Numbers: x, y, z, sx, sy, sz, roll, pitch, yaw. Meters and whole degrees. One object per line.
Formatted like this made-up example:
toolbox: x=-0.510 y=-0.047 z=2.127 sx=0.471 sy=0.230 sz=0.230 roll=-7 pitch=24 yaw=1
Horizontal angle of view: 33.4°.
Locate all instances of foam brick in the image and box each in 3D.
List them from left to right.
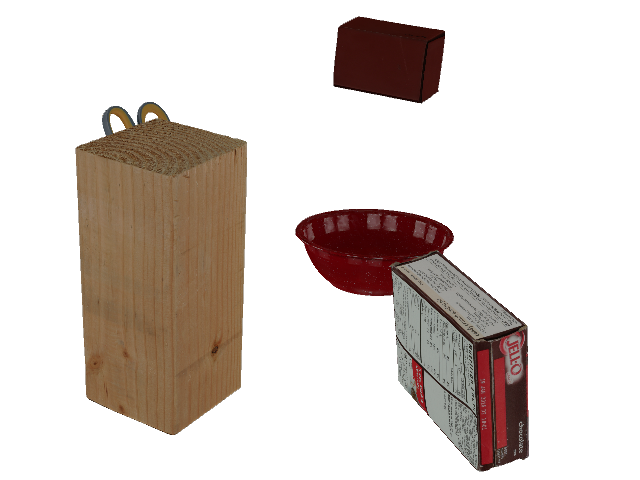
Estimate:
foam brick: x=0.055 y=-0.148 z=0.869 sx=0.078 sy=0.051 sz=0.052 roll=14 pitch=24 yaw=19

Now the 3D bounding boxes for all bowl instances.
bowl: x=0.055 y=0.016 z=1.093 sx=0.162 sy=0.055 sz=0.162 roll=1 pitch=18 yaw=-1

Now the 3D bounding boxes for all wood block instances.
wood block: x=-0.116 y=0.026 z=0.794 sx=0.090 sy=0.206 sz=0.090 roll=17 pitch=28 yaw=28

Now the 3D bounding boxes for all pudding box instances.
pudding box: x=0.082 y=0.069 z=0.640 sx=0.039 sy=0.090 sz=0.114 roll=-14 pitch=27 yaw=-19

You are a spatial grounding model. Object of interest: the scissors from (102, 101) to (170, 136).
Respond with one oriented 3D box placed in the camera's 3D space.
scissors: x=-0.171 y=-0.073 z=1.209 sx=0.016 sy=0.201 sz=0.096 roll=-20 pitch=21 yaw=43
